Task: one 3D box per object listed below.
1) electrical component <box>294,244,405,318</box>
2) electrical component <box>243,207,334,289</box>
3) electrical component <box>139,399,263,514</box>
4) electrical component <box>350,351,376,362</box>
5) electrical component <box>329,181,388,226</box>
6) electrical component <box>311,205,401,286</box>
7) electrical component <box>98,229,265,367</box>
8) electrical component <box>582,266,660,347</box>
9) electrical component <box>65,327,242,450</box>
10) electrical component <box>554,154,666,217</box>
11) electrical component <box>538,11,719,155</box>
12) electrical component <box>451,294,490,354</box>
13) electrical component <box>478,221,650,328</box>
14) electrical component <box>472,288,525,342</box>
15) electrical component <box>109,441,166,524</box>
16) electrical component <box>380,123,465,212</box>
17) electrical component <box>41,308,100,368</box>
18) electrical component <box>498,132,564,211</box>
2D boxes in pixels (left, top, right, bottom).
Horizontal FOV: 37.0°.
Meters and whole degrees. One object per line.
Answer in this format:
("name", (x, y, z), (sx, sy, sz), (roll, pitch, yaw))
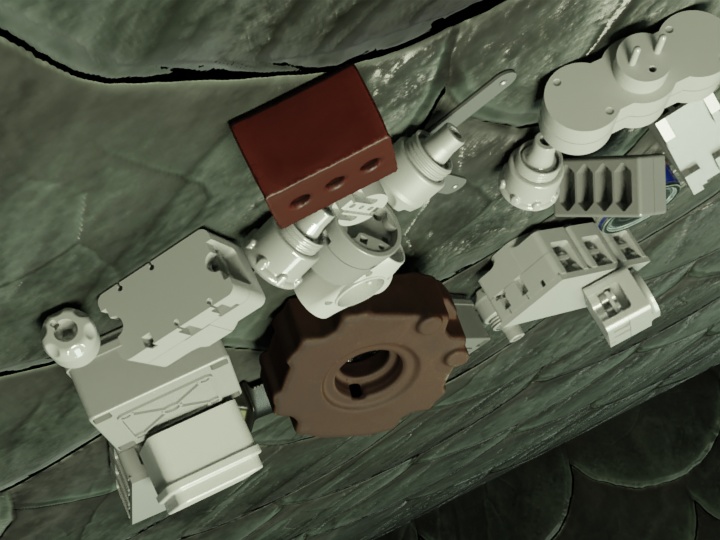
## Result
("electrical component", (0.000, 0.000, 0.821), (0.077, 0.044, 0.079), (-36, 159, 22))
("electrical component", (-0.043, -0.021, 0.711), (0.062, 0.048, 0.048), (-44, 157, 21))
("electrical component", (-0.129, 0.152, 0.865), (0.078, 0.057, 0.113), (-23, 171, -20))
("electrical component", (-0.022, 0.084, 1.009), (0.077, 0.044, 0.079), (-31, 161, 9))
("electrical component", (-0.008, -0.056, 0.663), (0.040, 0.046, 0.040), (-25, 161, -9))
("electrical component", (-0.007, -0.021, 0.744), (0.055, 0.055, 0.047), (-10, 158, -42))
("electrical component", (-0.115, 0.021, 0.708), (0.089, 0.050, 0.056), (-32, 160, 12))
("electrical component", (0.259, 0.035, 1.065), (0.056, 0.050, 0.089), (-29, 160, 6))
("electrical component", (-0.151, 0.079, 0.801), (0.109, 0.056, 0.108), (-25, 161, -10))
("electrical component", (0.212, -0.069, 0.872), (0.076, 0.047, 0.083), (-9, -171, -42))
("electrical component", (0.187, -0.133, 0.720), (0.138, 0.052, 0.073), (-26, 161, -6))
("electrical component", (0.057, 0.074, 1.074), (0.109, 0.056, 0.109), (-37, 159, 25))
("electrical component", (0.201, -0.002, 1.064), (0.150, 0.061, 0.089), (-10, 154, -43))
("electrical component", (0.147, 0.044, 1.111), (0.043, 0.062, 0.043), (-25, 161, -9))
("electrical component", (-0.180, 0.172, 0.992), (0.089, 0.061, 0.150), (-21, 160, -20))
("electrical component", (0.040, -0.070, 0.699), (0.062, 0.043, 0.043), (-40, 158, 27))
("electrical component", (-0.188, 0.048, 0.706), (0.035, 0.035, 0.061), (-24, 163, -12))
("electrical component", (0.132, -0.078, 0.805), (0.048, 0.048, 0.062), (-21, 153, -18))
